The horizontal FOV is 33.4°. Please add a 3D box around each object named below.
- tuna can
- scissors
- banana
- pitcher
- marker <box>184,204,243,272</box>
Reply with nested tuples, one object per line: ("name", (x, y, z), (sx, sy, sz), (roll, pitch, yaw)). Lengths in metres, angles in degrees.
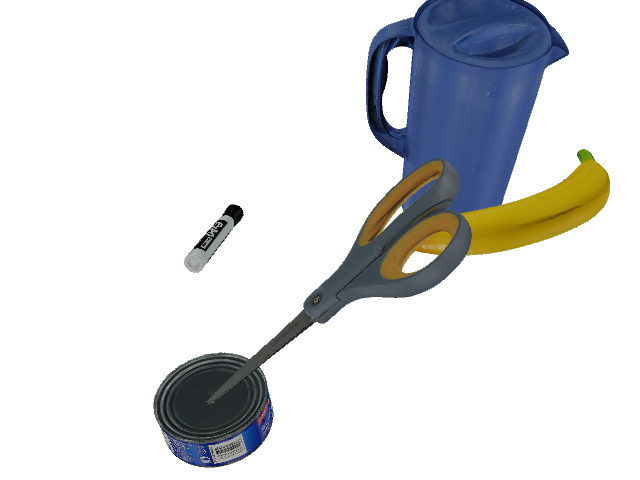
("tuna can", (-0.079, 0.126, 0.795), (0.086, 0.034, 0.086), (-7, 40, 5))
("scissors", (0.013, 0.038, 0.597), (0.016, 0.202, 0.096), (39, 3, -29))
("banana", (0.163, -0.022, 0.840), (0.197, 0.037, 0.070), (-22, 23, -26))
("pitcher", (0.136, -0.121, 1.079), (0.144, 0.243, 0.149), (-33, 56, -32))
("marker", (-0.102, -0.004, 1.038), (0.020, 0.020, 0.121), (0, 26, 17))
